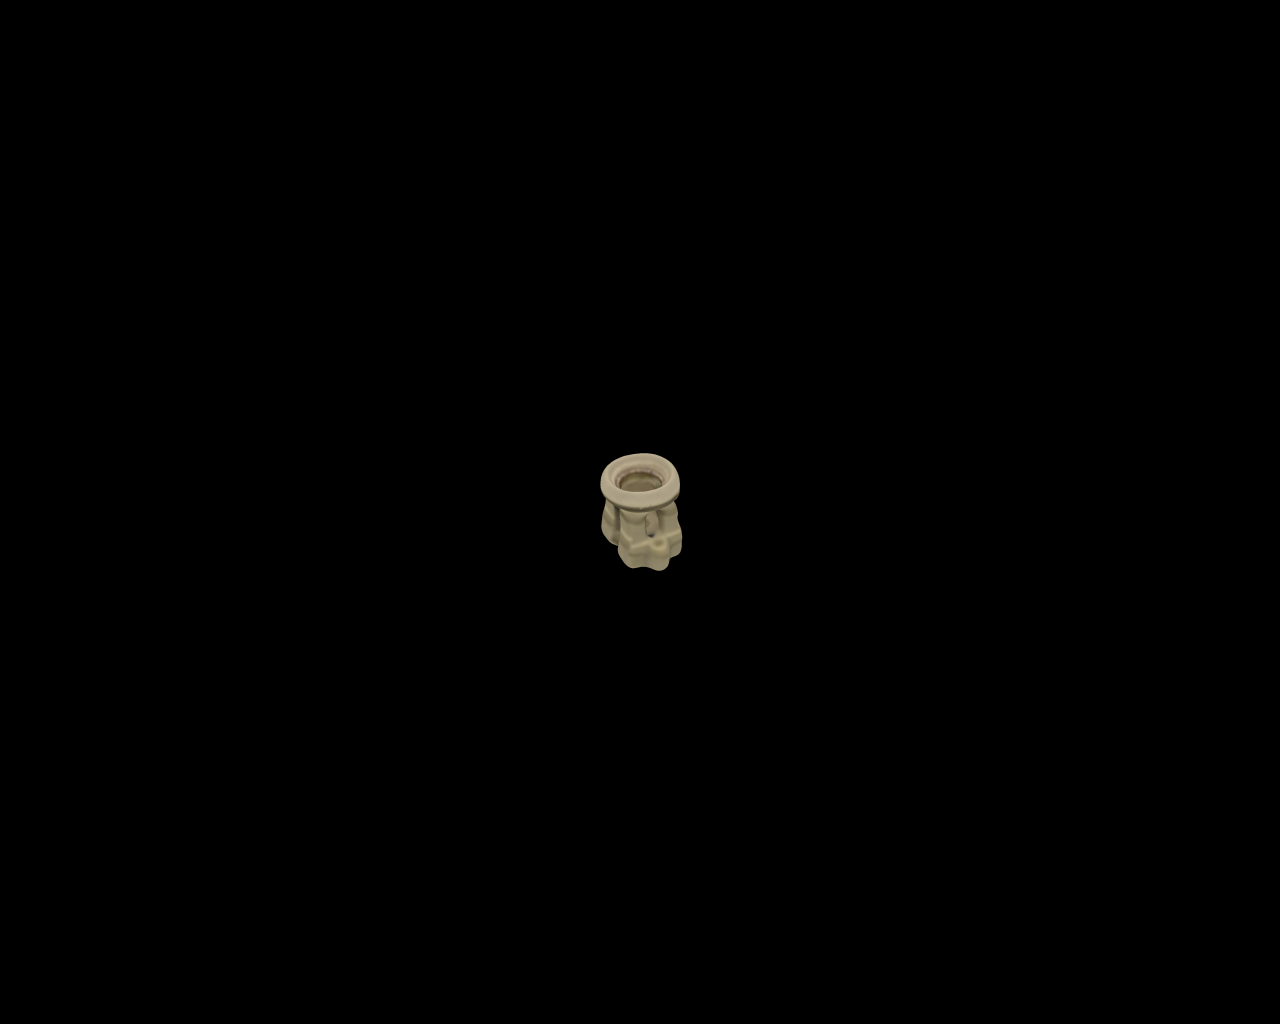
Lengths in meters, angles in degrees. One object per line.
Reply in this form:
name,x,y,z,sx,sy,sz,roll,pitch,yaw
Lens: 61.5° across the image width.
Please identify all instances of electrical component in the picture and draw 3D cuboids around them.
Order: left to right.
electrical component,0.001,-0.003,0.650,0.048,0.055,0.066,-17,41,-21
